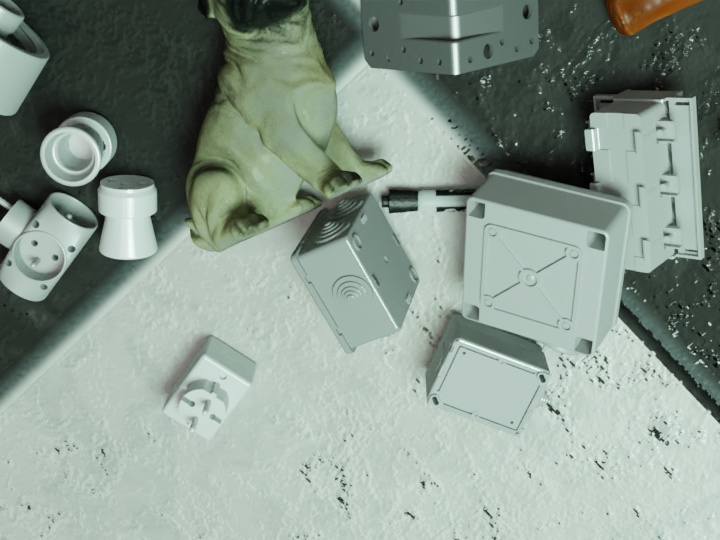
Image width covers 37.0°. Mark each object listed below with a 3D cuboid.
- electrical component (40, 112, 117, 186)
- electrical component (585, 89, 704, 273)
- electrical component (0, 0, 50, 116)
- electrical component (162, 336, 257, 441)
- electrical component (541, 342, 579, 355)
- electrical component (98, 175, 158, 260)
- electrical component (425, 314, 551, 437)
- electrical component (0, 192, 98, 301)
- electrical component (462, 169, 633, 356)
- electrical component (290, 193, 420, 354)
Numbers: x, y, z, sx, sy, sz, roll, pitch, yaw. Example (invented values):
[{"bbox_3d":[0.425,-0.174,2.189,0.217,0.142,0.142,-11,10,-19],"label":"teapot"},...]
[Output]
[{"bbox_3d":[-0.208,-0.091,0.801,0.045,0.055,0.045,1,111,2],"label":"electrical component"},{"bbox_3d":[0.205,-0.064,0.787,0.079,0.063,0.121,10,119,42],"label":"electrical component"},{"bbox_3d":[-0.269,-0.166,0.750,0.108,0.108,0.060,39,102,-12],"label":"electrical component"},{"bbox_3d":[-0.123,0.104,0.863,0.047,0.076,0.065,34,109,-11],"label":"electrical component"},{"bbox_3d":[0.168,0.030,0.844,0.040,0.040,0.078,18,111,-5],"label":"electrical component"},{"bbox_3d":[-0.178,-0.041,0.826,0.045,0.045,0.055,4,111,0],"label":"electrical component"},{"bbox_3d":[0.106,0.083,0.856,0.096,0.061,0.061,21,111,-6],"label":"electrical component"},{"bbox_3d":[-0.258,-0.028,0.834,0.079,0.044,0.077,37,108,-12],"label":"electrical component"},{"bbox_3d":[0.134,-0.007,0.783,0.109,0.056,0.108,17,127,25],"label":"electrical component"},{"bbox_3d":[0.000,0.000,0.808,0.048,0.099,0.099,-22,109,24],"label":"electrical component"}]
